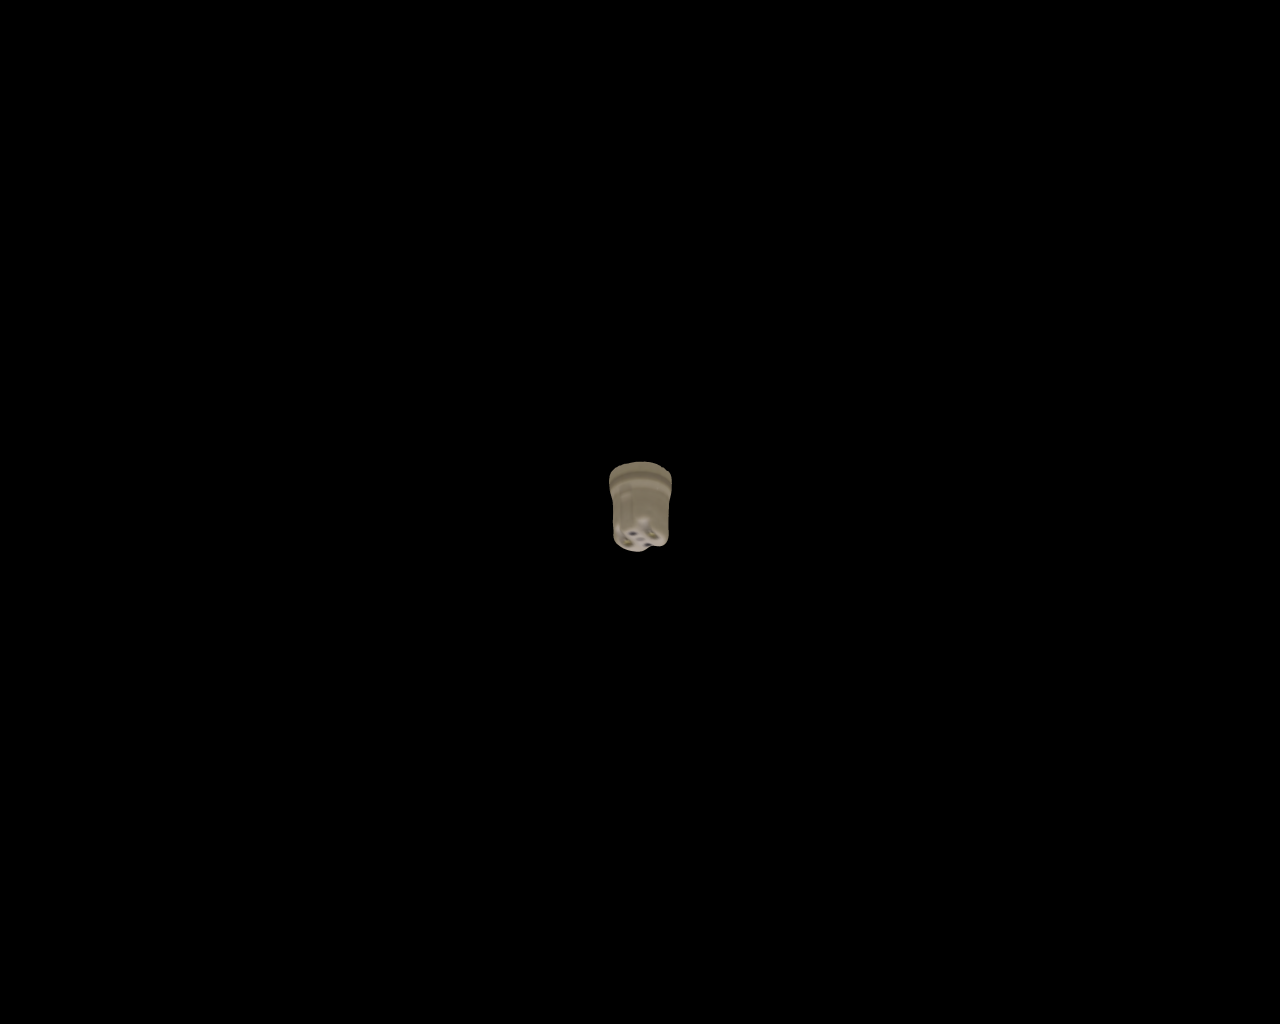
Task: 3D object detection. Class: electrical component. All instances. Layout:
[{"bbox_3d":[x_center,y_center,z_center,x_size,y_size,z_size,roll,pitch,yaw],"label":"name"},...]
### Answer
[{"bbox_3d":[0.001,-0.003,0.650,0.040,0.046,0.040,0,-28,0],"label":"electrical component"}]
